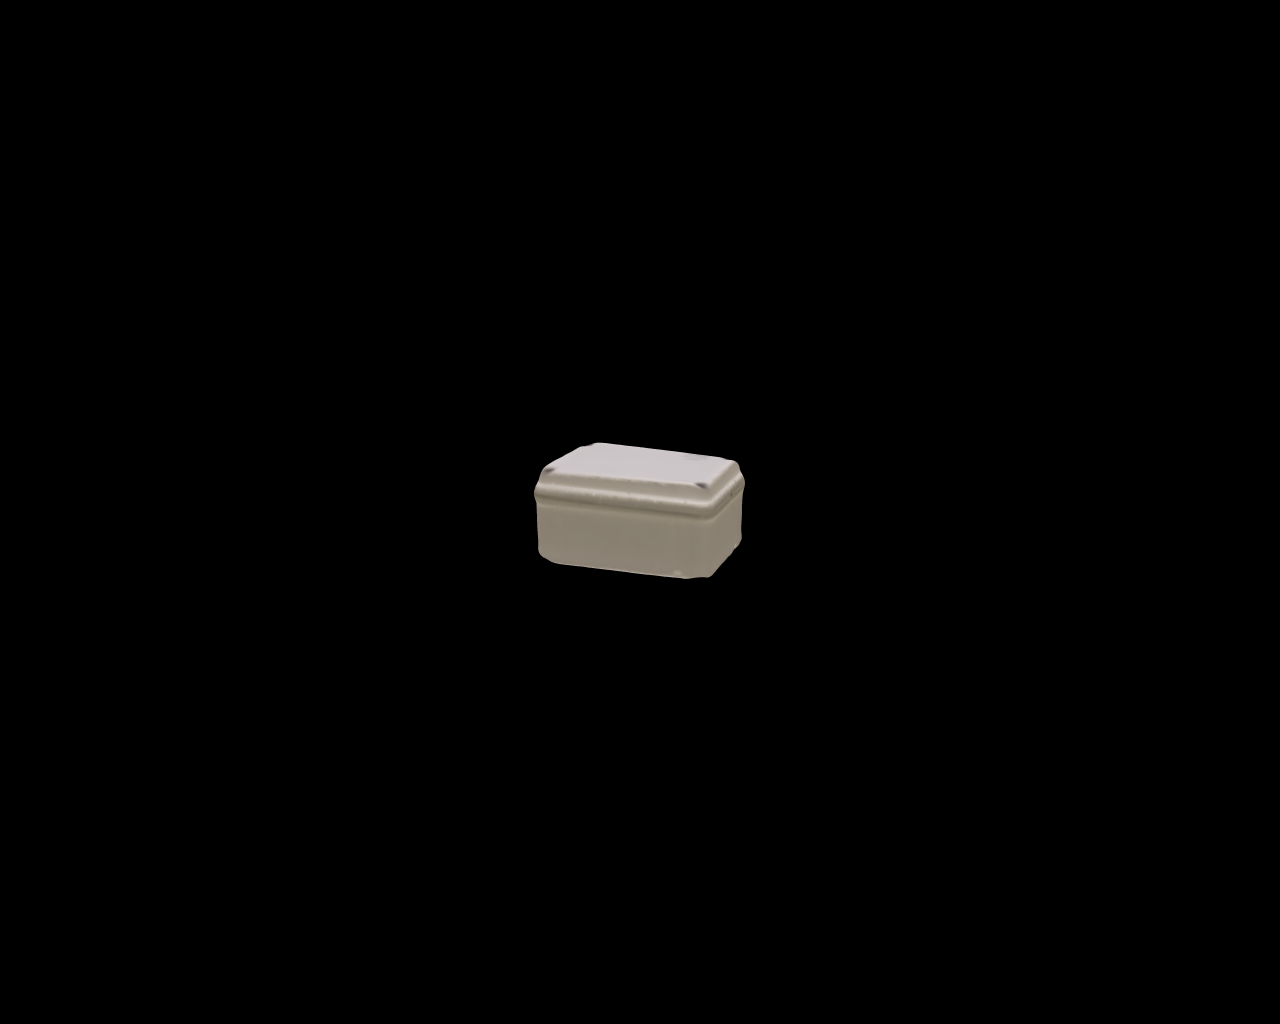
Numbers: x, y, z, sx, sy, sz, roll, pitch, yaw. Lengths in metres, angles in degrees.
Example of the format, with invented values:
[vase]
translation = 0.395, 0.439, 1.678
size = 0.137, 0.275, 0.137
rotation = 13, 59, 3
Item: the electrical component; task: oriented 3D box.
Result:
[electrical component]
translation = 0.001, -0.003, 0.650
size = 0.113, 0.057, 0.078
rotation = 7, 20, 20
